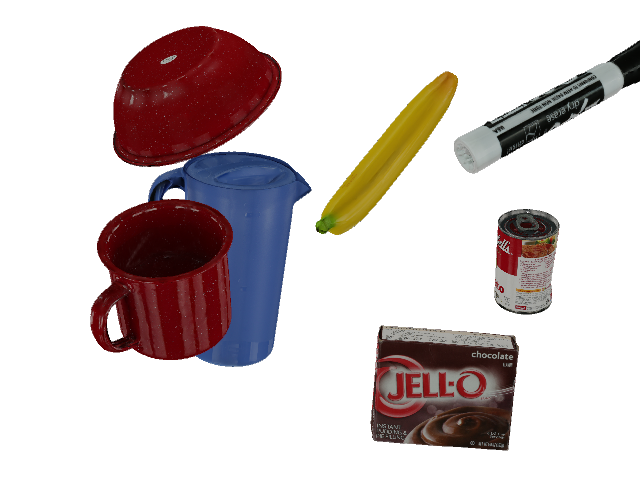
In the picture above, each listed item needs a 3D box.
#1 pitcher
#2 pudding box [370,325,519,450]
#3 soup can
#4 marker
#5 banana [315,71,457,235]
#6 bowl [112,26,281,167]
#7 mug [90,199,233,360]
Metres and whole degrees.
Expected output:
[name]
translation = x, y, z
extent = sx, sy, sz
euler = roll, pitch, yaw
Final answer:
[pitcher]
translation = -0.112, 0.023, 1.272
extent = 0.149, 0.243, 0.144
euler = 21, 26, 32
[pudding box]
translation = 0.100, 0.119, 0.864
extent = 0.113, 0.090, 0.039
euler = 3, 19, 2
[soup can]
translation = 0.234, 0.024, 1.215
extent = 0.068, 0.102, 0.068
euler = -2, 30, 1
[marker]
translation = 0.119, -0.068, 0.525
extent = 0.121, 0.020, 0.020
euler = -29, 9, -16
[banana]
translation = 0.061, -0.072, 0.984
extent = 0.037, 0.197, 0.070
euler = 40, -13, -6
[bowl]
translation = -0.117, -0.134, 0.910
extent = 0.162, 0.055, 0.162
euler = -17, 37, 14
[mug]
translation = -0.113, 0.036, 0.748
extent = 0.093, 0.081, 0.117
euler = 24, 45, 29
